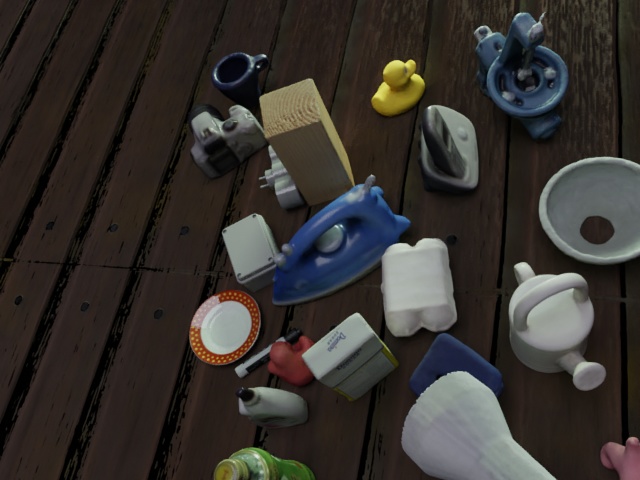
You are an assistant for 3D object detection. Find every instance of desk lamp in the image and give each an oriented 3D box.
[{"bbox_3d":[0.205,0.264,0.652,0.118,0.214,0.202,-47,59,-7],"label":"desk lamp"}]

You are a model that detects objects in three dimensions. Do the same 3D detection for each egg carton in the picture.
[{"bbox_3d":[0.145,0.071,0.858,0.107,0.070,0.150,-10,61,14],"label":"egg carton"}]

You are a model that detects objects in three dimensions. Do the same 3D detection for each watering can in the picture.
[{"bbox_3d":[0.293,0.101,0.716,0.101,0.194,0.172,-44,58,-5],"label":"watering can"}]

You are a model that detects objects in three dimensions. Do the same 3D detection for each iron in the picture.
[{"bbox_3d":[0.008,0.003,0.899,0.258,0.142,0.118,-37,58,-1],"label":"iron"}]

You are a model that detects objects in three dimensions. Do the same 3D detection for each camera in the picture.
[{"bbox_3d":[-0.197,-0.217,1.109,0.143,0.101,0.136,-33,58,1],"label":"camera"}]

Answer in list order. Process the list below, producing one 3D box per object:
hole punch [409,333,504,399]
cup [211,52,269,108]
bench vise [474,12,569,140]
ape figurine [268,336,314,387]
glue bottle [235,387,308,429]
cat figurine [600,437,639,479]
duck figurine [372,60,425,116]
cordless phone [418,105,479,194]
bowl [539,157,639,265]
[{"bbox_3d":[0.182,0.196,0.768,0.108,0.091,0.101,36,80,31],"label":"hole punch"},{"bbox_3d":[-0.145,-0.317,1.146,0.117,0.095,0.091,-26,58,5],"label":"cup"},{"bbox_3d":[0.294,-0.278,0.895,0.121,0.220,0.206,-44,58,-6],"label":"bench vise"},{"bbox_3d":[-0.046,0.178,0.858,0.077,0.092,0.076,-21,59,8],"label":"ape figurine"},{"bbox_3d":[-0.077,0.229,0.794,0.078,0.173,0.037,-16,60,11],"label":"glue bottle"},{"bbox_3d":[0.364,0.286,0.641,0.067,0.118,0.128,-10,61,15],"label":"cat figurine"},{"bbox_3d":[0.136,-0.281,1.033,0.104,0.086,0.077,-35,58,0],"label":"duck figurine"},{"bbox_3d":[0.194,-0.169,0.895,0.094,0.185,0.147,-7,62,17],"label":"cordless phone"},{"bbox_3d":[0.400,-0.031,0.817,0.167,0.075,0.167,-8,62,16],"label":"bowl"}]
